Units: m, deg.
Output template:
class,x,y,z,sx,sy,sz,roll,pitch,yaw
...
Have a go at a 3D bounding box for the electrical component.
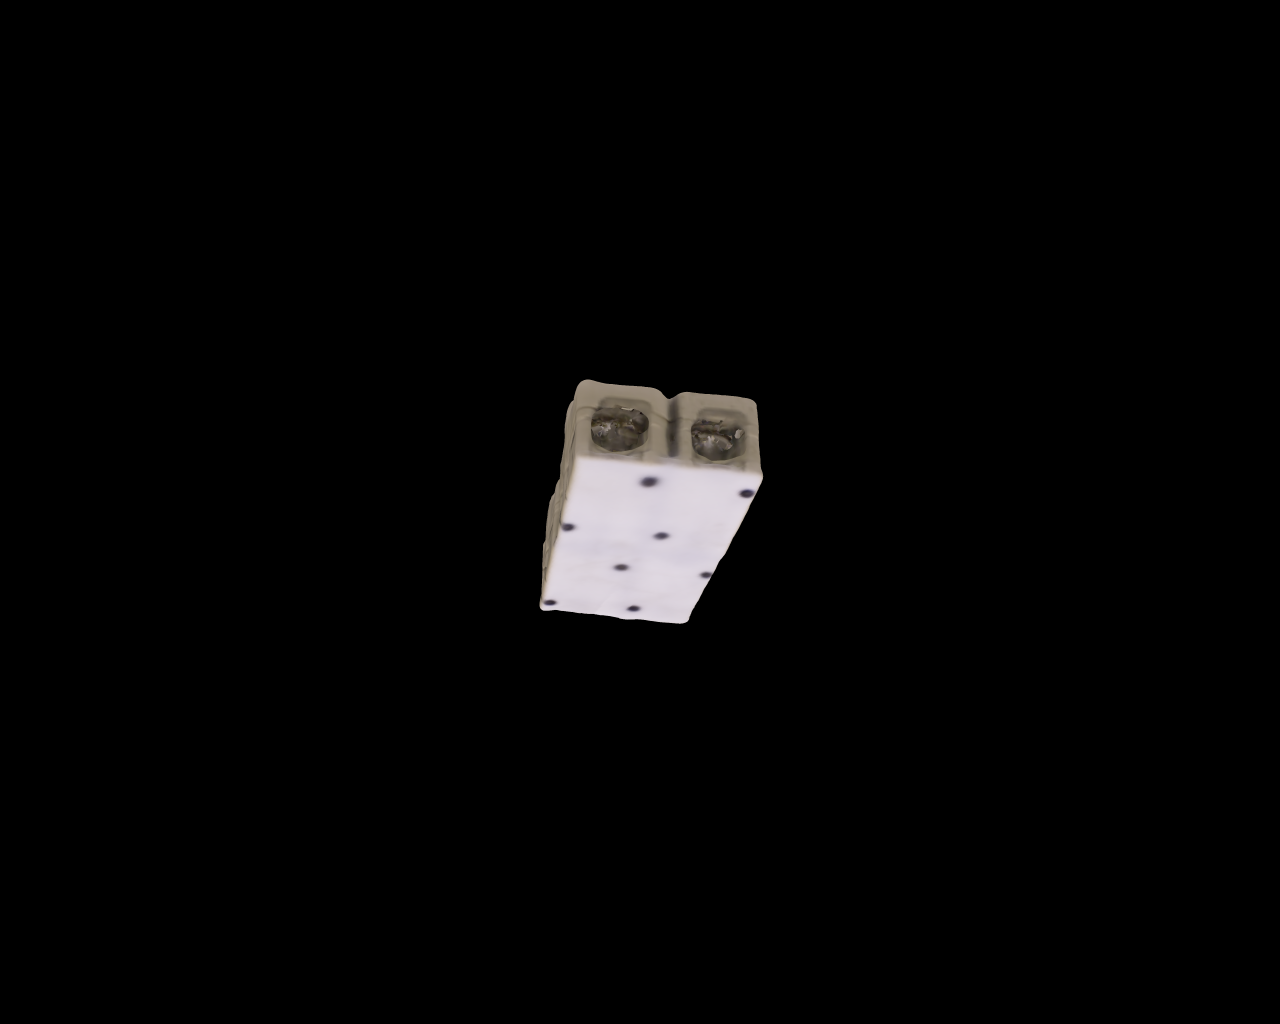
class,x,y,z,sx,sy,sz,roll,pitch,yaw
electrical component,0.001,-0.003,0.650,0.105,0.060,0.186,6,-32,-9
